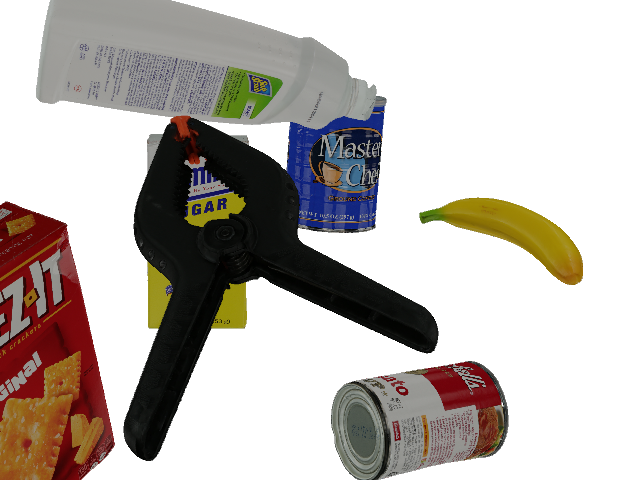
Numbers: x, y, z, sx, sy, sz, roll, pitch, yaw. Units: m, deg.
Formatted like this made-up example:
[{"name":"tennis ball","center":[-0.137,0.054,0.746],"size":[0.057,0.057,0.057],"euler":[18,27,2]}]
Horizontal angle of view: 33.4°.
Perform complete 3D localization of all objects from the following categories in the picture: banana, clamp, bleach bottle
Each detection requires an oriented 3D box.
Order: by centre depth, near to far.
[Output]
[{"name":"clamp","center":[-0.038,0.007,0.584],"size":[0.164,0.210,0.036],"euler":[-14,-38,-3]},{"name":"bleach bottle","center":[-0.083,-0.127,0.813],"size":[0.250,0.068,0.103],"euler":[11,-33,-13]},{"name":"banana","center":[0.188,-0.005,1.036],"size":[0.069,0.037,0.198],"euler":[-39,38,-24]}]

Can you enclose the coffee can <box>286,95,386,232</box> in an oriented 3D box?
[{"name":"coffee can","center":[0.014,-0.087,1.150],"size":[0.103,0.140,0.103],"euler":[4,12,-1]}]

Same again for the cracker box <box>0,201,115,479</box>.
[{"name":"cracker box","center":[-0.233,0.107,0.746],"size":[0.072,0.214,0.164],"euler":[16,38,28]}]

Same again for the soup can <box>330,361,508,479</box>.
[{"name":"soup can","center":[0.066,0.122,0.725],"size":[0.102,0.068,0.069],"euler":[-5,2,-31]}]

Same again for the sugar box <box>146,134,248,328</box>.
[{"name":"sugar box","center":[-0.113,-0.008,0.982],"size":[0.093,0.176,0.048],"euler":[0,14,-5]}]
